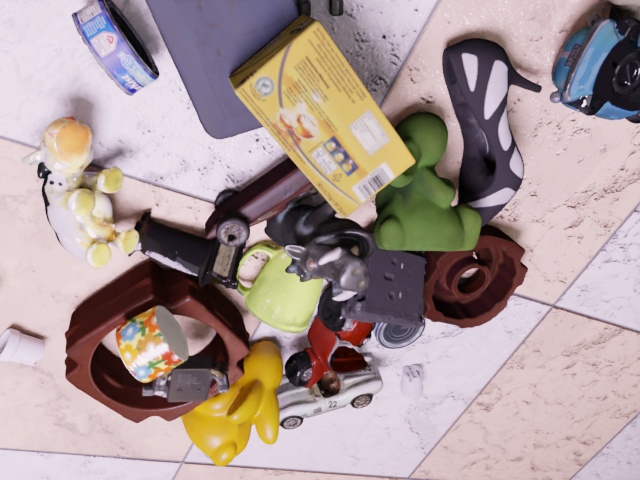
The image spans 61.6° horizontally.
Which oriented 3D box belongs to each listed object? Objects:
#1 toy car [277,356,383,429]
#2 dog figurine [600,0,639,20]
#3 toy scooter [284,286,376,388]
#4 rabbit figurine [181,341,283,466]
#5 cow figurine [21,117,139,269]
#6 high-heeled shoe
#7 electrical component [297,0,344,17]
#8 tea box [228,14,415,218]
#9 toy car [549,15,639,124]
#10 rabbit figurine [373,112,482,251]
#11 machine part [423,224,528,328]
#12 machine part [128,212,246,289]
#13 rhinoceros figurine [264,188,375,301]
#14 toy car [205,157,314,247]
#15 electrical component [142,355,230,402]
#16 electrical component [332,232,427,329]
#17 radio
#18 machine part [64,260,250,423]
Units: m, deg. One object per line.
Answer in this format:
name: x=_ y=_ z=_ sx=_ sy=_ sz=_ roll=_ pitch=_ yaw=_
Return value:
toy car: x=0.002 y=0.243 z=0.866 sx=0.202 sy=0.074 sz=0.056 roll=-14 pitch=130 yaw=-9
dog figurine: x=0.315 y=-0.289 z=0.594 sx=0.172 sy=0.121 sz=0.190 roll=-5 pitch=152 yaw=26
toy scooter: x=0.038 y=0.149 z=0.807 sx=0.135 sy=0.075 sz=0.183 roll=20 pitch=107 yaw=-37
rabbit figurine: x=-0.118 y=0.228 z=0.787 sx=0.121 sy=0.162 sz=0.173 roll=40 pitch=87 yaw=-22
cow figurine: x=-0.264 y=-0.056 z=0.576 sx=0.068 sy=0.098 sz=0.167 roll=-42 pitch=139 yaw=-44
high-heeled shoe: x=0.182 y=-0.117 z=0.673 sx=0.145 sy=0.086 sz=0.248 roll=8 pitch=115 yaw=-20
electrical component: x=0.001 y=-0.274 z=0.541 sx=0.063 sy=0.021 sz=0.093 roll=-8 pitch=126 yaw=-12
tea box: x=0.003 y=-0.116 z=0.520 sx=0.098 sy=0.068 sz=0.169 roll=-37 pitch=119 yaw=5
toy car: x=0.339 y=-0.206 z=0.644 sx=0.161 sy=0.103 sz=0.109 roll=6 pitch=118 yaw=-28
rabbit figurine: x=0.106 y=-0.072 z=0.653 sx=0.159 sy=0.121 sz=0.170 roll=2 pitch=90 yaw=-41
machine part: x=0.224 y=0.053 z=0.817 sx=0.179 sy=0.056 sz=0.179 roll=-8 pitch=124 yaw=-12
machine part: x=-0.162 y=0.010 z=0.660 sx=0.139 sy=0.084 sz=0.039 roll=18 pitch=148 yaw=-18
rhinoceros figurine: x=-0.001 y=-0.002 z=0.630 sx=0.112 sy=0.191 sz=0.073 roll=-31 pitch=126 yaw=-19
toy car: x=-0.048 y=-0.060 z=0.630 sx=0.202 sy=0.089 sz=0.053 roll=-35 pitch=123 yaw=6
electrical component: x=-0.167 y=0.177 z=0.678 sx=0.102 sy=0.045 sz=0.078 roll=10 pitch=118 yaw=-24
electrical component: x=0.080 y=0.056 z=0.733 sx=0.134 sy=0.115 sz=0.058 roll=14 pitch=158 yaw=-28
radio: x=-0.091 y=-0.220 z=0.519 sx=0.131 sy=0.073 sz=0.229 roll=-22 pitch=126 yaw=-2
machine part: x=-0.213 y=0.137 z=0.718 sx=0.201 sy=0.087 sz=0.200 roll=-34 pitch=127 yaw=5
